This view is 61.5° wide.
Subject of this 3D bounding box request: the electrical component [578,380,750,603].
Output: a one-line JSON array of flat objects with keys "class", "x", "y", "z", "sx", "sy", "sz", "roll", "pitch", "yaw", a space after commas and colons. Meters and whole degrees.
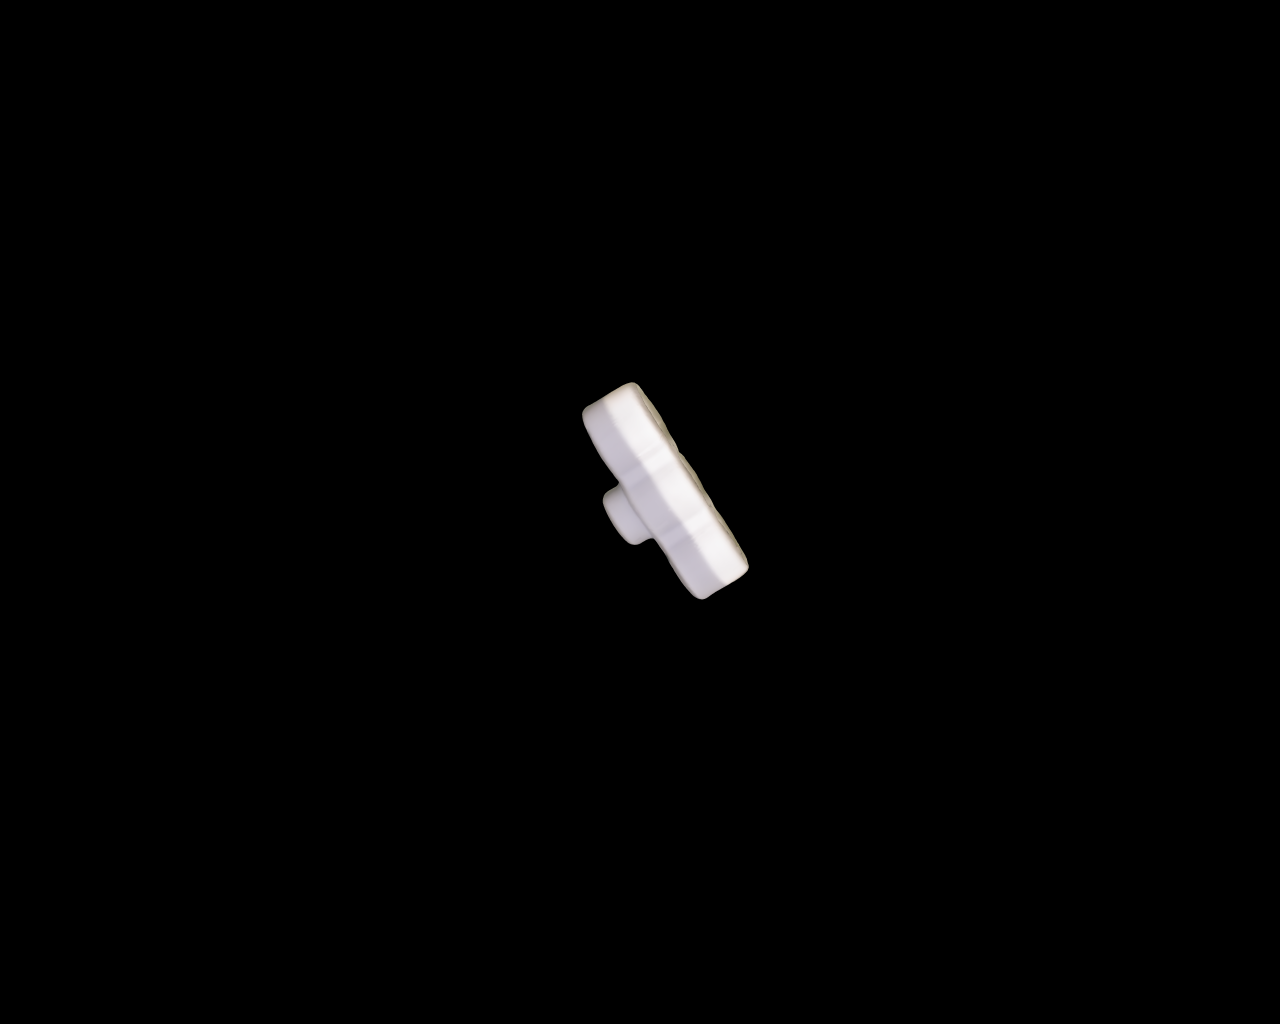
[{"class": "electrical component", "x": 0.001, "y": -0.003, "z": 0.650, "sx": 0.074, "sy": 0.138, "sz": 0.052, "roll": -31, "pitch": 11, "yaw": 7}]
